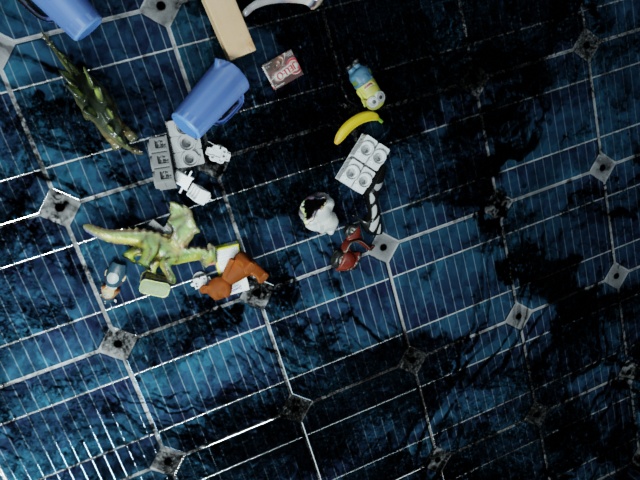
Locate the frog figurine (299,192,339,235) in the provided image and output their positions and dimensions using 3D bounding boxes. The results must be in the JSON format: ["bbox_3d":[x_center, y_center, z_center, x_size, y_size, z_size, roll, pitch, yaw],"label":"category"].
[{"bbox_3d":[0.006,-0.092,1.820,0.157,0.124,0.138,32,83,-55],"label":"frog figurine"}]

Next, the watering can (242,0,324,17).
[{"bbox_3d":[-0.085,-0.811,1.627,0.223,0.105,0.347,28,93,-20],"label":"watering can"}]

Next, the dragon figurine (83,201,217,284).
[{"bbox_3d":[-0.507,-0.014,1.648,0.406,0.122,0.245,38,74,-22],"label":"dragon figurine"}]
